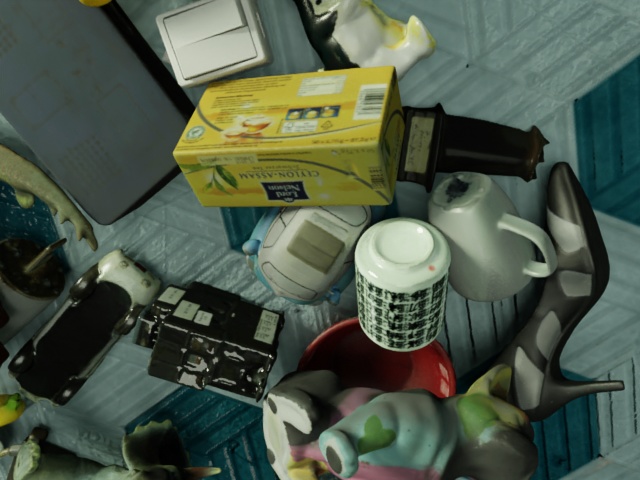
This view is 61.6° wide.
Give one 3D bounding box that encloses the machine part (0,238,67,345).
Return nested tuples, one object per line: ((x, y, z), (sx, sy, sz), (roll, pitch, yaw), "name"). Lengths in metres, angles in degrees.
((-0.342, 0.075, 0.540), (0.243, 0.079, 0.079), (-36, 101, 16), "machine part")

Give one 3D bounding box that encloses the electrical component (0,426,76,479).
((-0.332, 0.267, 0.616), (0.078, 0.045, 0.102), (30, 106, -5), "electrical component")

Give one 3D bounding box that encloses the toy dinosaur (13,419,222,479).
((-0.262, 0.328, 0.592), (0.192, 0.131, 0.404), (19, 125, -35), "toy dinosaur")

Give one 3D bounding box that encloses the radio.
((-0.212, -0.140, 0.481), (0.131, 0.073, 0.229), (-35, 103, 11), "radio")

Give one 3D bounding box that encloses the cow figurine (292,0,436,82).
((0.014, -0.194, 0.458), (0.098, 0.068, 0.167), (-42, 99, 19), "cow figurine")

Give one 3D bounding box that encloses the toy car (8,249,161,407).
((-0.247, 0.096, 0.559), (0.073, 0.056, 0.201), (41, 106, -12), "toy car")

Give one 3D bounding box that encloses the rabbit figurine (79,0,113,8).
((-0.124, -0.247, 0.393), (0.162, 0.173, 0.121), (-17, 108, 3), "rabbit figurine")

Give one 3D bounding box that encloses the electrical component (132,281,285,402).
((-0.106, 0.092, 0.519), (0.134, 0.115, 0.058), (18, 102, -1), "electrical component")

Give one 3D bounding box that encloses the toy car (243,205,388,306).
((-0.001, -0.001, 0.493), (0.109, 0.103, 0.161), (33, 108, -8), "toy car")

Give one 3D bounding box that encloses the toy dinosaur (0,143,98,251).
((-0.418, -0.100, 0.487), (0.472, 0.105, 0.198), (13, 115, 10), "toy dinosaur")

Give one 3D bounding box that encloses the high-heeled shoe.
((0.206, 0.058, 0.532), (0.145, 0.086, 0.248), (-11, 89, 34), "high-heeled shoe")

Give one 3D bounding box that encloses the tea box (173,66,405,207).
((-0.021, -0.083, 0.446), (0.170, 0.098, 0.068), (1, 142, 20), "tea box")

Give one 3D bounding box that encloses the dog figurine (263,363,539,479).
((0.079, 0.169, 0.486), (0.219, 0.192, 0.108), (-9, 105, -30), "dog figurine")

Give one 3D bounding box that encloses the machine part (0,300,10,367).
((-0.371, 0.077, 0.473), (0.179, 0.056, 0.179), (2, 106, 6), "machine part")

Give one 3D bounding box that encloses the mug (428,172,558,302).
((0.144, -0.004, 0.467), (0.081, 0.110, 0.107), (-49, 127, -16), "mug")

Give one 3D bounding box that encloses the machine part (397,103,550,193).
((0.136, -0.084, 0.498), (0.139, 0.039, 0.084), (4, 98, 4), "machine part")
